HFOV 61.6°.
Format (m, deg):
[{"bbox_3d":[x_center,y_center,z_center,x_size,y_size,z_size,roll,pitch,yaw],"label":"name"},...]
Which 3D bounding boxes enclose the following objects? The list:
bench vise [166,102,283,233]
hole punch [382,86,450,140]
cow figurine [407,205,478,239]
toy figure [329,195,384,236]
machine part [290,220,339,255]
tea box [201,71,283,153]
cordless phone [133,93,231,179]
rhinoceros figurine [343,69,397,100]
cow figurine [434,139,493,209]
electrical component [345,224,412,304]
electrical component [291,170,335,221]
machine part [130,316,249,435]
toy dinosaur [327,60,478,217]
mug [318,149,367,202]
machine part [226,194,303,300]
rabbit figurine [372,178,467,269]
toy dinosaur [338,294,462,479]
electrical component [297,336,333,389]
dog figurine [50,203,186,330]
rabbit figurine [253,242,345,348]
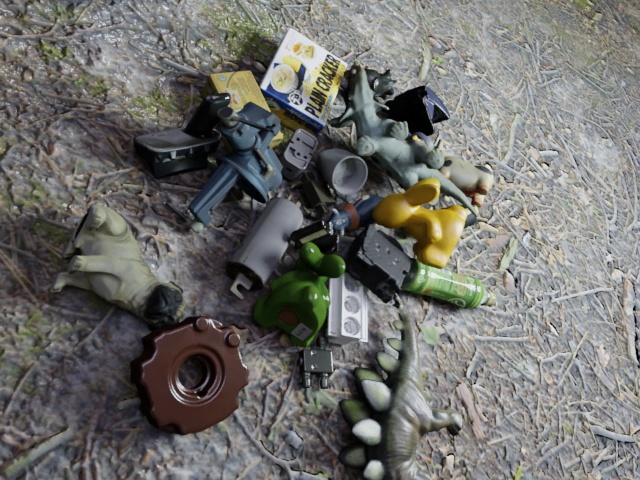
[{"bbox_3d":[-0.156,-0.118,0.953,0.129,0.223,0.240,36,79,17],"label":"bench vise"},{"bbox_3d":[0.234,-0.306,1.284,0.092,0.142,0.115,-36,107,-34],"label":"hole punch"},{"bbox_3d":[0.274,-0.040,1.190,0.167,0.098,0.068,-9,72,-36],"label":"cow figurine"},{"bbox_3d":[0.076,-0.050,1.114,0.154,0.057,0.064,-19,70,-29],"label":"toy figure"},{"bbox_3d":[-0.002,-0.003,1.009,0.039,0.084,0.138,66,13,21],"label":"machine part"},{"bbox_3d":[-0.158,-0.250,1.080,0.098,0.068,0.169,-16,73,-34],"label":"tea box"},{"bbox_3d":[-0.234,-0.192,0.937,0.146,0.184,0.088,-19,80,-35],"label":"cordless phone"},{"bbox_3d":[0.122,-0.363,1.253,0.190,0.112,0.073,-29,105,-69],"label":"rhinoceros figurine"},{"bbox_3d":[0.306,-0.161,1.251,0.195,0.085,0.127,22,51,17],"label":"cow figurine"},{"bbox_3d":[0.112,0.037,1.024,0.115,0.058,0.134,39,35,-9],"label":"electrical component"},{"bbox_3d":[-0.013,-0.092,1.096,0.102,0.045,0.078,61,26,7],"label":"electrical component"},{"bbox_3d":[-0.193,0.202,0.812,0.179,0.056,0.179,5,80,-32],"label":"machine part"},{"bbox_3d":[0.166,-0.188,1.154,0.404,0.131,0.192,42,12,-23],"label":"toy dinosaur"},{"bbox_3d":[0.042,-0.141,1.120,0.081,0.109,0.107,-23,36,-14],"label":"mug"},{"bbox_3d":[-0.099,0.004,0.977,0.079,0.079,0.243,36,55,-8],"label":"machine part"},{"bbox_3d":[0.193,-0.041,1.063,0.173,0.162,0.122,24,22,4],"label":"rabbit figurine"},{"bbox_3d":[0.141,0.305,0.942,0.198,0.105,0.471,23,52,-13],"label":"toy dinosaur"},{"bbox_3d":[-0.009,0.216,0.952,0.063,0.021,0.094,10,62,-23],"label":"electrical component"},{"bbox_3d":[-0.297,0.041,0.851,0.190,0.121,0.172,27,58,-31],"label":"dog figurine"},{"bbox_3d":[-0.029,0.072,0.952,0.121,0.159,0.170,25,40,-4],"label":"rabbit figurine"}]
